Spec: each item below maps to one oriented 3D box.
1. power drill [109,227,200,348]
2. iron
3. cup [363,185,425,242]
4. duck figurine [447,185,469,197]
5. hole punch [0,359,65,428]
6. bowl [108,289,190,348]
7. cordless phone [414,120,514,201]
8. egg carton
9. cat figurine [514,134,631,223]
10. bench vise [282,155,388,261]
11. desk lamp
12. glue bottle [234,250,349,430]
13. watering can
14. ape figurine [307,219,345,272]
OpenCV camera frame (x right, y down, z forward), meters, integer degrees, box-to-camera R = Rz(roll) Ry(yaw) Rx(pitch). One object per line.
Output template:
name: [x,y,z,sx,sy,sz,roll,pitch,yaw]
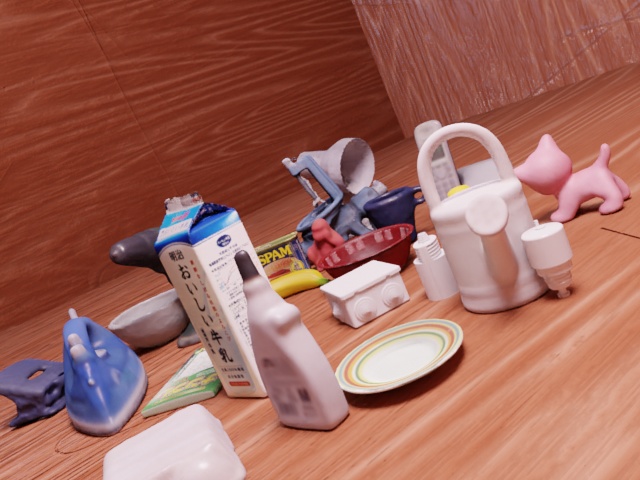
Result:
power drill: [-0.242,0.070,0.981,0.075,0.208,0.230,-20,11,20]
iron: [-0.325,0.174,0.813,0.119,0.141,0.257,-27,11,-20]
cup: [0.146,-0.041,1.010,0.117,0.095,0.092,-21,10,16]
duck figurine: [0.225,-0.043,0.867,0.105,0.086,0.077,-31,12,-36]
hole punch: [-0.459,0.236,0.938,0.101,0.091,0.109,-21,10,12]
bowl: [-0.301,0.152,1.069,0.167,0.075,0.167,-23,10,4]
cordless phone: [0.244,-0.126,0.973,0.147,0.185,0.094,-19,11,22]
egg carton: [-0.115,0.191,0.451,0.107,0.069,0.150,-27,10,-18]
cat figurine: [0.332,-0.089,0.771,0.127,0.118,0.067,-15,13,39]
bench vise: [0.024,-0.087,1.172,0.208,0.220,0.121,-27,11,-21]
desk lamp: [0.039,-0.112,1.286,0.202,0.214,0.118,-12,15,47]
glue bottle: [-0.036,0.088,0.515,0.078,0.173,0.037,-13,15,46]
watering can: [0.170,-0.029,0.601,0.101,0.194,0.172,-25,10,-10]
ape figurine: [0.010,0.004,1.095,0.077,0.092,0.076,-16,12,34]
